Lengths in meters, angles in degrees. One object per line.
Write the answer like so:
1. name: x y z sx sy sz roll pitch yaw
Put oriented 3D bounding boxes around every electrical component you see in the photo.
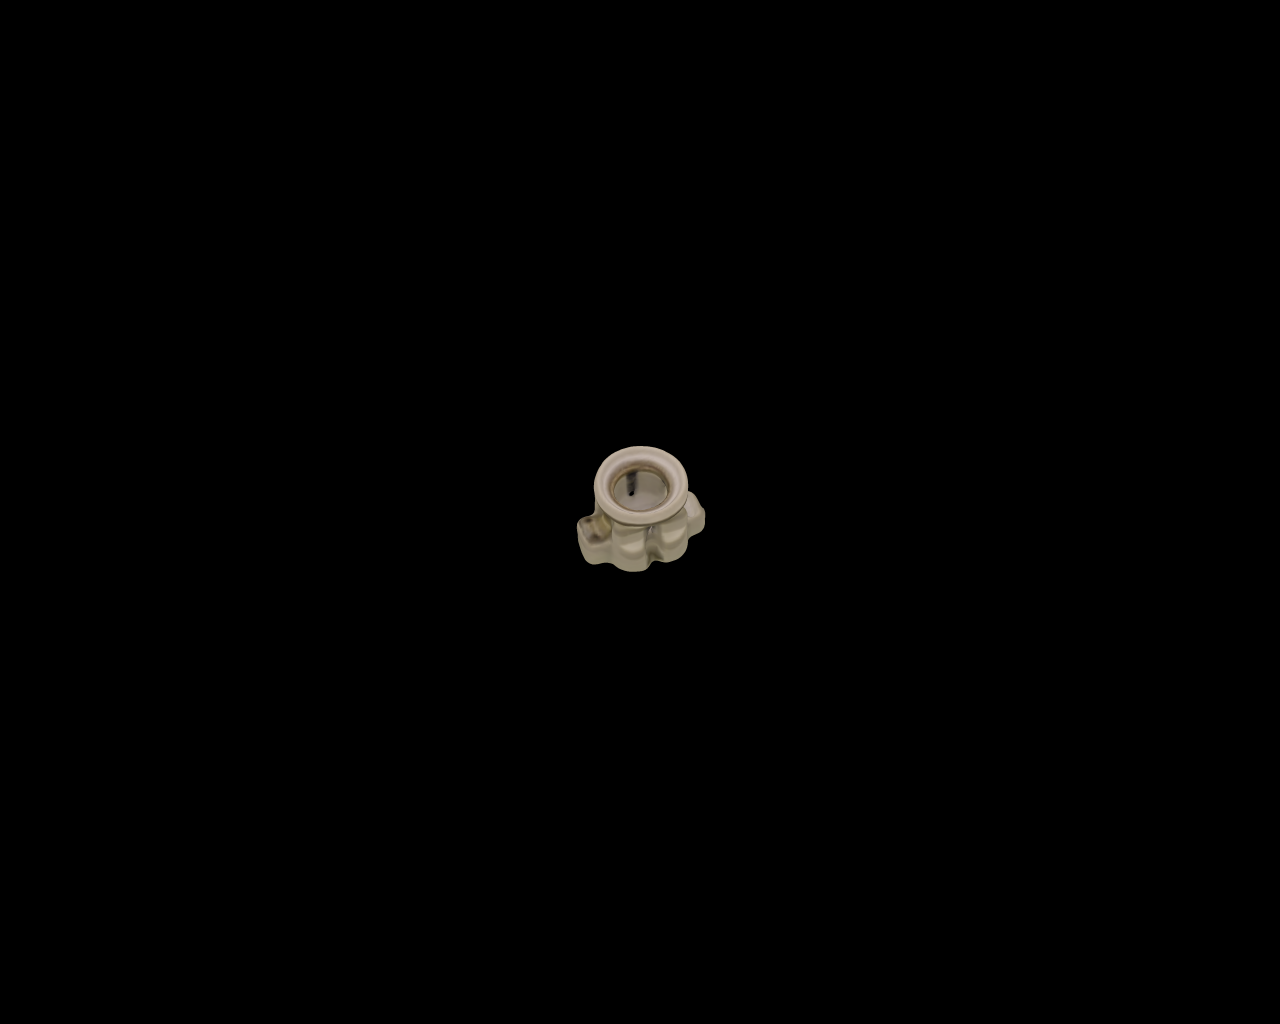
1. electrical component: 0.001 -0.003 0.650 0.078 0.058 0.056 -15 -35 -11
